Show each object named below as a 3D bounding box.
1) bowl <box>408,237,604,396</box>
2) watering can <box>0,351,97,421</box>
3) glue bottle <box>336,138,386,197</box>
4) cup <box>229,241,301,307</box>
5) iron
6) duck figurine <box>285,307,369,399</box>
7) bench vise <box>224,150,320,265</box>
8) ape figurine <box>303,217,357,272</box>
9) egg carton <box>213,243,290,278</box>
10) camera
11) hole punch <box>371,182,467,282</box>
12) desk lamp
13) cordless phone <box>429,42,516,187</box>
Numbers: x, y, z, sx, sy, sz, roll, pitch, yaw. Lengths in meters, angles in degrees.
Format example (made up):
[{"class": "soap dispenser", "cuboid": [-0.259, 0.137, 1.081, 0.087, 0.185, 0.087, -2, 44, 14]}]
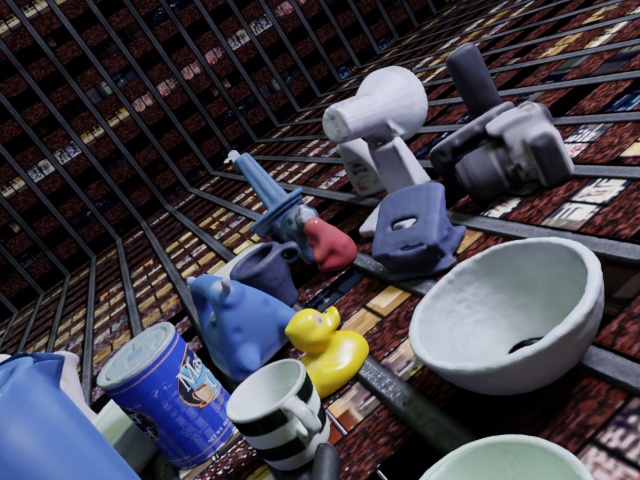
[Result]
[{"class": "bowl", "cuboid": [0.164, 0.075, 0.486, 0.167, 0.075, 0.167, -30, 19, 12]}, {"class": "watering can", "cuboid": [-0.418, 0.240, 0.848, 0.101, 0.194, 0.172, -32, 19, 7]}, {"class": "glue bottle", "cuboid": [0.065, -0.163, 1.069, 0.078, 0.173, 0.037, -17, 25, 40]}, {"class": "cup", "cuboid": [-0.065, 0.058, 0.867, 0.117, 0.095, 0.091, -28, 20, 18]}, {"class": "iron", "cuboid": [-0.136, 0.101, 0.808, 0.119, 0.142, 0.257, -43, 21, -24]}, {"class": "duck figurine", "cuboid": [-0.007, 0.120, 0.637, 0.105, 0.086, 0.077, -39, 20, -14]}, {"class": "bench vise", "cuboid": [-0.065, -0.070, 0.986, 0.206, 0.220, 0.122, -9, 31, 51]}, {"class": "ape figurine", "cuboid": [0.008, 0.003, 0.886, 0.076, 0.092, 0.078, -16, 26, 42]}, {"class": "egg carton", "cuboid": [-0.123, 0.067, 0.980, 0.150, 0.069, 0.107, -38, 19, -12]}, {"class": "camera", "cuboid": [0.251, -0.122, 0.778, 0.136, 0.101, 0.143, -27, 20, 19]}, {"class": "hole punch", "cuboid": [0.121, -0.011, 0.737, 0.108, 0.091, 0.101, -16, 26, 42]}, {"class": "desk lamp", "cuboid": [0.102, -0.148, 0.910, 0.117, 0.214, 0.203, -12, 29, 47]}, {"class": "cordless phone", "cuboid": [0.215, -0.188, 0.868, 0.147, 0.185, 0.094, -32, 19, 4]}]
